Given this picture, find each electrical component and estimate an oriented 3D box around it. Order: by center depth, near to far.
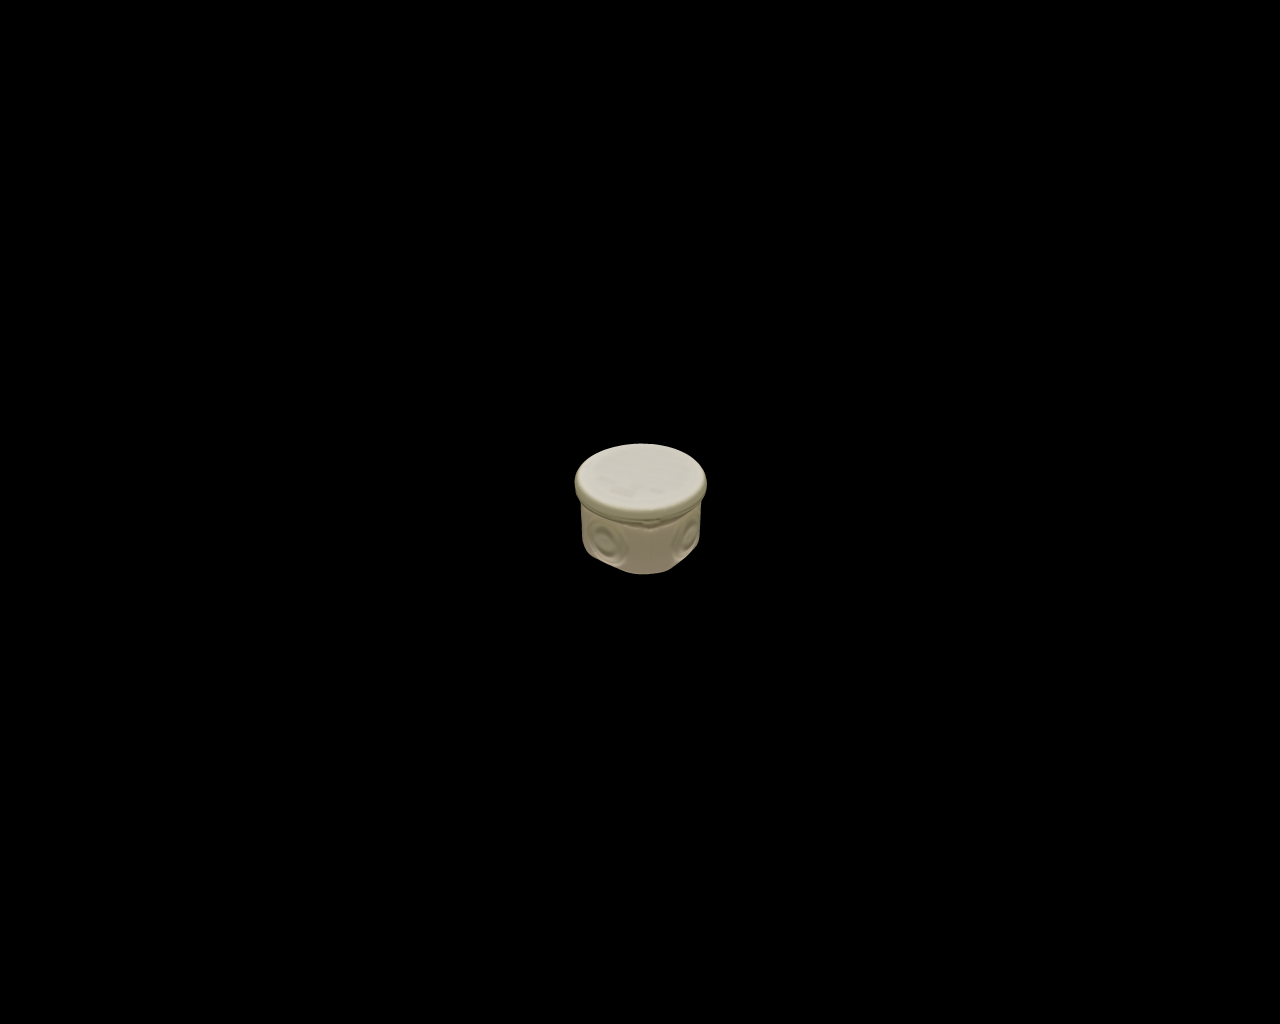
[{"bbox_3d":[0.001,-0.003,0.650,0.080,0.050,0.080,0,34,0],"label":"electrical component"}]
